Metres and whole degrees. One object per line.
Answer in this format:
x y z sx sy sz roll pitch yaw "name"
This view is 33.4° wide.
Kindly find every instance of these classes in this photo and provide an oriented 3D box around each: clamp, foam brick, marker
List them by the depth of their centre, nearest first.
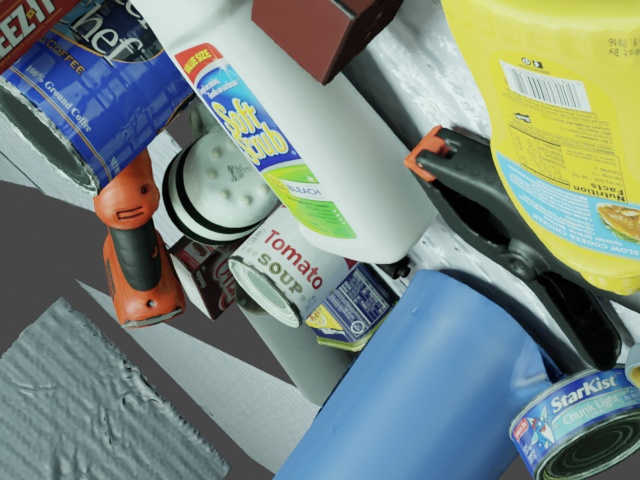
0.007 -0.116 0.484 0.051 0.053 0.078 42 165 2 "foam brick"
0.121 0.003 0.547 0.171 0.039 0.120 41 155 -7 "clamp"
0.019 -0.007 0.797 0.121 0.020 0.020 35 162 26 "marker"

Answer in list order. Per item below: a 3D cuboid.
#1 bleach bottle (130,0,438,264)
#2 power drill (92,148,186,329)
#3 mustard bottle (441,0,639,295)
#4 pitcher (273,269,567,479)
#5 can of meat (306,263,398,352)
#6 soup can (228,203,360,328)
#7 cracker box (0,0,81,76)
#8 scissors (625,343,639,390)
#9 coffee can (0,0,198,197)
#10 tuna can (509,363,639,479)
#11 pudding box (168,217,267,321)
-0.034 -0.089 0.585 0.103 0.068 0.250 18 156 52 "bleach bottle"
-0.155 -0.036 0.828 0.188 0.057 0.184 85 167 -48 "power drill"
0.112 -0.037 0.423 0.096 0.058 0.191 22 155 35 "mustard bottle"
0.045 0.148 0.725 0.145 0.242 0.149 36 170 17 "pitcher"
0.007 0.040 0.879 0.084 0.057 0.102 50 163 -15 "can of meat"
-0.005 0.001 0.723 0.068 0.102 0.068 39 163 14 "soup can"
-0.211 -0.197 0.599 0.214 0.164 0.072 36 165 26 "cracker box"
0.199 0.092 0.580 0.096 0.016 0.202 18 160 6 "scissors"
-0.122 -0.111 0.649 0.103 0.140 0.103 39 164 14 "coffee can"
0.158 0.111 0.632 0.086 0.086 0.034 68 178 -56 "tuna can"
-0.087 0.014 0.977 0.039 0.090 0.113 37 163 23 "pudding box"
